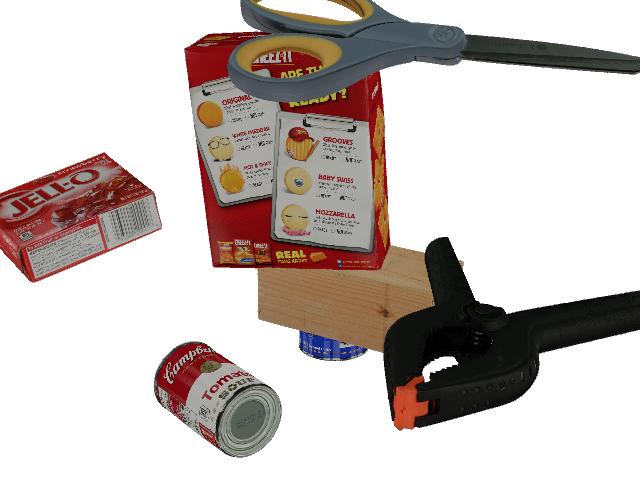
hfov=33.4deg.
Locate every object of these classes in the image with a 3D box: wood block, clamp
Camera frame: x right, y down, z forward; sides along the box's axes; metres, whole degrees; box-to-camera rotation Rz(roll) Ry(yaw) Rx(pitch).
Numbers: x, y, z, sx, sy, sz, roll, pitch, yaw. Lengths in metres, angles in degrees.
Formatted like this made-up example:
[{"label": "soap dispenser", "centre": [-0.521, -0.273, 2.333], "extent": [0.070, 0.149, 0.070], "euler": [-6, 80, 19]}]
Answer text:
[{"label": "wood block", "centre": [0.041, 0.056, 1.170], "extent": [0.206, 0.091, 0.090], "euler": [13, 26, 25]}, {"label": "clamp", "centre": [0.095, 0.055, 0.676], "extent": [0.165, 0.036, 0.209], "euler": [19, 31, 35]}]

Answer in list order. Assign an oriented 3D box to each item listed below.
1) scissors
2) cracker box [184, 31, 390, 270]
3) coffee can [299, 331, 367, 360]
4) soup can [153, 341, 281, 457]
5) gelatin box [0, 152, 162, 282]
[{"label": "scissors", "centre": [0.044, -0.083, 0.503], "extent": [0.202, 0.016, 0.096], "euler": [20, 52, 20]}, {"label": "cracker box", "centre": [-0.025, -0.082, 0.976], "extent": [0.164, 0.214, 0.072], "euler": [1, 23, 14]}, {"label": "coffee can", "centre": [0.020, 0.087, 1.522], "extent": [0.103, 0.140, 0.103], "euler": [0, 20, 0]}, {"label": "soup can", "centre": [-0.090, 0.137, 0.922], "extent": [0.068, 0.068, 0.102], "euler": [0, 16, -40]}, {"label": "gelatin box", "centre": [-0.153, -0.016, 0.647], "extent": [0.089, 0.030, 0.073], "euler": [-25, 35, -25]}]
